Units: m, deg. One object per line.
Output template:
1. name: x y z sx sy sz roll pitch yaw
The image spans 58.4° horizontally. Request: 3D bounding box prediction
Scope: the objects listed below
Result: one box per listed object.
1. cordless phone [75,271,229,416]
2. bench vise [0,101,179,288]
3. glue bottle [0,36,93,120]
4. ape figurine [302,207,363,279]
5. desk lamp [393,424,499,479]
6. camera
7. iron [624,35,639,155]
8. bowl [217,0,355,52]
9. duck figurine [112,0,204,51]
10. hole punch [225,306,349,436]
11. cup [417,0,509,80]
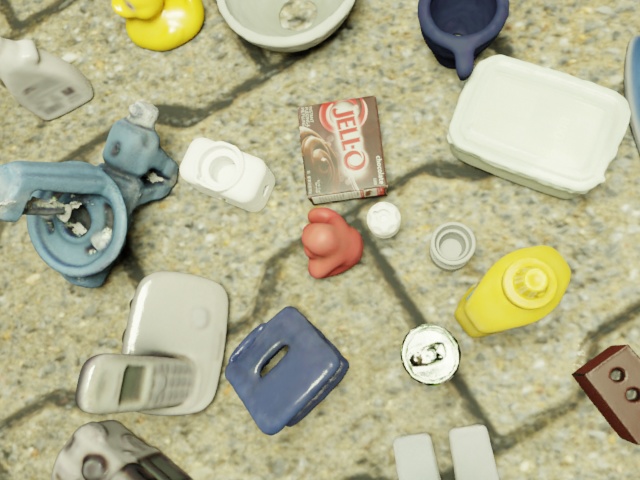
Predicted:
1. cordless phone: -0.162 0.099 0.558 0.094 0.185 0.148 3 79 9
2. bench vise: -0.249 -0.061 0.585 0.121 0.220 0.207 10 80 11
3. glue bottle: -0.334 -0.195 0.648 0.078 0.173 0.037 -25 76 3
4. ape figurine: 0.006 0.002 0.600 0.076 0.092 0.078 19 82 12
5. desk lamp: 0.117 0.273 0.468 0.118 0.214 0.203 -12 77 6
6. camera: -0.217 0.276 0.575 0.143 0.101 0.137 33 85 13
7. iron: 0.382 -0.119 0.543 0.118 0.141 0.258 -24 76 3
8. bowl: -0.033 -0.287 0.672 0.167 0.075 0.167 -2 79 8
9. duck figurine: -0.198 -0.283 0.690 0.104 0.086 0.077 -11 78 6
10. hole punch: -0.039 0.131 0.582 0.101 0.091 0.109 44 88 14
11. cup: 0.152 -0.216 0.620 0.091 0.095 0.118 -2 79 8
